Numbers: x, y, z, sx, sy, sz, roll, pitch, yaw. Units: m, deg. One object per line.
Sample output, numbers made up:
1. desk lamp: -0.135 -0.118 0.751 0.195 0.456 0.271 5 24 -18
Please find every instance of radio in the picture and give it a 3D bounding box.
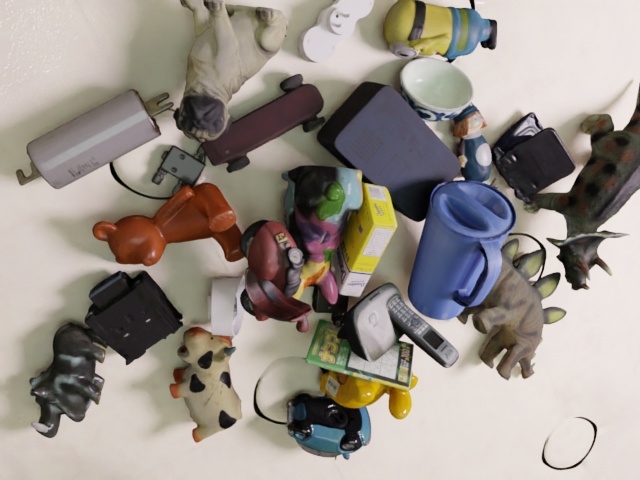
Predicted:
1. radio: 0.120 -0.143 0.882 0.229 0.073 0.131 37 93 -32

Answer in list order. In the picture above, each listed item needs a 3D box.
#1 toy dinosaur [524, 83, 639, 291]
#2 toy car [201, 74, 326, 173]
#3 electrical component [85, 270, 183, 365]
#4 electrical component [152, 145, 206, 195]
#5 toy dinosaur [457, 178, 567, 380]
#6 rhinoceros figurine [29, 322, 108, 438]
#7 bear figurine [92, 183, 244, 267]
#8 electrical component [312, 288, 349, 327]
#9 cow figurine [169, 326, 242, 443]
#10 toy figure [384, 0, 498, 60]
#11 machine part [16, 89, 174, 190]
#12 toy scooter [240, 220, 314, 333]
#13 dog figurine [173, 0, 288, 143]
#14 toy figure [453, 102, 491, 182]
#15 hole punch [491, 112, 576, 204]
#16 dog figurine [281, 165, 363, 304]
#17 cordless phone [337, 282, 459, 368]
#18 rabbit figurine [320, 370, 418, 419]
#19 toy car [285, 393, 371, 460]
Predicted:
1. toy dinosaur: 0.512 -0.108 0.956 0.131 0.192 0.404 24 100 -23
2. toy car: -0.087 -0.179 0.837 0.202 0.053 0.089 -31 97 -4
3. electrical component: -0.304 0.116 0.864 0.115 0.058 0.134 -37 113 -5
4. electrical component: -0.216 -0.117 0.837 0.063 0.021 0.094 33 96 -21
5. toy dinosaur: 0.359 0.108 1.030 0.198 0.105 0.470 -36 122 -11
6. rhinoceros figurine: -0.404 0.228 0.860 0.112 0.073 0.190 15 102 -21
7. bear figurine: -0.225 -0.006 0.812 0.196 0.132 0.120 -28 143 -13
8. electrical component: 0.029 0.102 0.960 0.078 0.045 0.102 7 104 -19
9. cow figurine: -0.187 0.237 0.920 0.127 0.085 0.194 -18 108 -4
10. toy figure: 0.190 -0.334 0.856 0.180 0.082 0.089 -5 88 -7
11. machine part: -0.320 -0.144 0.768 0.243 0.079 0.079 -30 112 -7
12. toy scooter: -0.061 0.065 0.806 0.075 0.135 0.183 -23 135 -40
13. dog figurine: -0.124 -0.241 0.781 0.172 0.121 0.190 -5 114 -27
14. toy figure: 0.265 -0.177 0.938 0.058 0.064 0.154 -3 115 31
15. hole punch: 0.376 -0.152 0.969 0.116 0.092 0.142 -32 121 22
16. dog figurine: -0.002 -0.003 0.854 0.108 0.192 0.219 1 92 -18
17. cordless phone: 0.136 0.170 0.913 0.146 0.184 0.088 -29 151 -47
18. rabbit figurine: 0.111 0.249 0.987 0.173 0.163 0.121 13 91 -37
19. toy car: 0.010 0.357 1.004 0.162 0.109 0.102 9 121 -9
